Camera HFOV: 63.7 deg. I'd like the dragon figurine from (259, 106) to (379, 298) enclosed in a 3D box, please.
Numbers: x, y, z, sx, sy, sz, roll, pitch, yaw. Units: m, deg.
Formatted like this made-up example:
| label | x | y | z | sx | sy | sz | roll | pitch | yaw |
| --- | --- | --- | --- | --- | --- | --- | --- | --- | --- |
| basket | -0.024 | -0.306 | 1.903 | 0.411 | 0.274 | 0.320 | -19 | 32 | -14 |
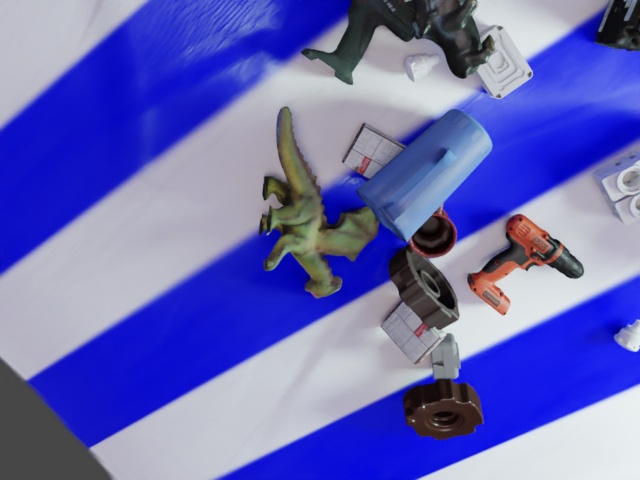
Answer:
| label | x | y | z | sx | sy | sz | roll | pitch | yaw |
| --- | --- | --- | --- | --- | --- | --- | --- | --- | --- |
| dragon figurine | 0.003 | -0.053 | 1.053 | 0.243 | 0.124 | 0.403 | 5 | 113 | -13 |
